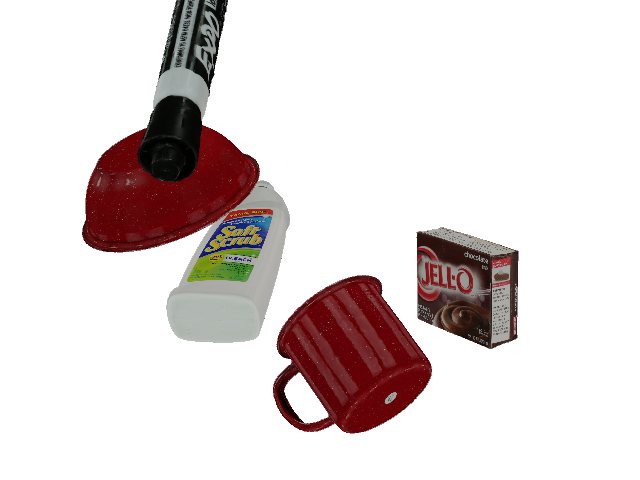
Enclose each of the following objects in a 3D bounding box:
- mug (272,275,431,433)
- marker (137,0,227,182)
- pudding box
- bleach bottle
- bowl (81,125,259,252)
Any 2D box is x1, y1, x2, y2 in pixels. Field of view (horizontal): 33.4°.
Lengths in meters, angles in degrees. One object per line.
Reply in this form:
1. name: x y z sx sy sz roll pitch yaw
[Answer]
1. mug: 0.018 0.093 0.781 0.117 0.081 0.093 -38 -28 2
2. marker: -0.045 -0.063 0.365 0.020 0.020 0.121 0 44 3
3. pudding box: 0.137 0.042 1.007 0.039 0.090 0.114 -13 18 -32
4. bleach bottle: -0.094 0.010 1.198 0.102 0.068 0.250 1 35 8
5. bowl: -0.136 -0.056 0.898 0.162 0.055 0.162 -16 28 9
